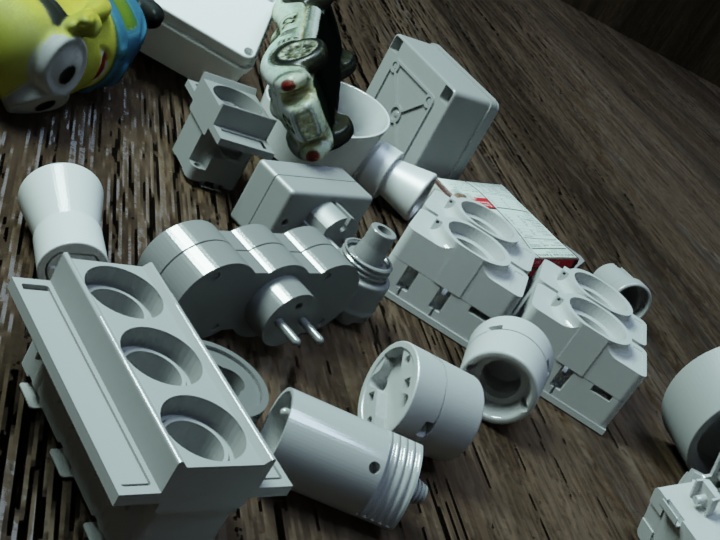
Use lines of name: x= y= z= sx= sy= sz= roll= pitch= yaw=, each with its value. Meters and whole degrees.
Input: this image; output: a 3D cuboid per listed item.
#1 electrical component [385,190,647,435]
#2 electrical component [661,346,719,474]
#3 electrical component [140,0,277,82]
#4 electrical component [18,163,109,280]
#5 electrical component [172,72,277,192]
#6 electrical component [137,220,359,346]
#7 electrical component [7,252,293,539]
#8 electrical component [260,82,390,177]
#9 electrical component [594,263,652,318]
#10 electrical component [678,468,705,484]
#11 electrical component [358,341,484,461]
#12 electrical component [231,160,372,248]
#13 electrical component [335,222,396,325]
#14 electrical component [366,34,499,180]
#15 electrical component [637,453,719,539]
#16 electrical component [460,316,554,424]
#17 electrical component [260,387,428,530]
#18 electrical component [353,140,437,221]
electrical component: x=0.112 y=0.021 z=0.765 sx=0.186 sy=0.060 sz=0.105 roll=33 pitch=23 yaw=2
electrical component: x=0.266 y=0.108 z=0.729 sx=0.108 sy=0.108 sz=0.060 roll=24 pitch=31 yaw=-18
electrical component: x=-0.130 y=-0.201 z=0.838 sx=0.113 sy=0.057 sz=0.078 roll=28 pitch=58 yaw=-19
electrical component: x=-0.150 y=-0.019 z=0.549 sx=0.044 sy=0.044 sz=0.065 roll=16 pitch=33 yaw=-33
electrical component: x=-0.095 y=-0.092 z=0.732 sx=0.042 sy=0.063 sz=0.081 roll=13 pitch=29 yaw=-34
electrical component: x=-0.049 y=0.016 z=0.587 sx=0.138 sy=0.052 sz=0.073 roll=1 pitch=39 yaw=-52
electrical component: x=-0.093 y=0.056 z=0.440 sx=0.079 sy=0.063 sz=0.121 roll=8 pitch=33 yaw=-44
electrical component: x=-0.034 y=-0.114 z=0.851 sx=0.099 sy=0.064 sz=0.099 roll=26 pitch=24 yaw=-13
electrical component: x=0.226 y=0.019 z=0.937 sx=0.040 sy=0.040 sz=0.046 roll=21 pitch=19 yaw=-23
electrical component: x=0.221 y=0.150 z=0.670 sx=0.046 sy=0.040 sz=0.040 roll=29 pitch=23 yaw=7
electrical component: x=0.033 y=0.072 z=0.577 sx=0.047 sy=0.055 sz=0.055 roll=25 pitch=24 yaw=-25
electrical component: x=-0.027 y=-0.031 z=0.714 sx=0.083 sy=0.047 sz=0.075 roll=0 pitch=39 yaw=-51
electrical component: x=0.000 y=0.000 z=0.667 sx=0.043 sy=0.062 sz=0.043 roll=26 pitch=24 yaw=-13
electrical component: x=0.051 y=-0.129 z=0.930 sx=0.056 sy=0.108 sz=0.108 roll=9 pitch=32 yaw=-38
electrical component: x=0.208 y=0.169 z=0.581 sx=0.063 sy=0.078 sz=0.121 roll=-4 pitch=37 yaw=-20
electrical component: x=0.089 y=0.062 z=0.664 sx=0.055 sy=0.055 sz=0.047 roll=33 pitch=27 yaw=3
electrical component: x=-0.005 y=0.090 z=0.504 sx=0.081 sy=0.043 sz=0.043 roll=26 pitch=24 yaw=-14
electrical component: x=0.028 y=-0.073 z=0.868 sx=0.055 sy=0.045 sz=0.045 roll=34 pitch=23 yaw=7
